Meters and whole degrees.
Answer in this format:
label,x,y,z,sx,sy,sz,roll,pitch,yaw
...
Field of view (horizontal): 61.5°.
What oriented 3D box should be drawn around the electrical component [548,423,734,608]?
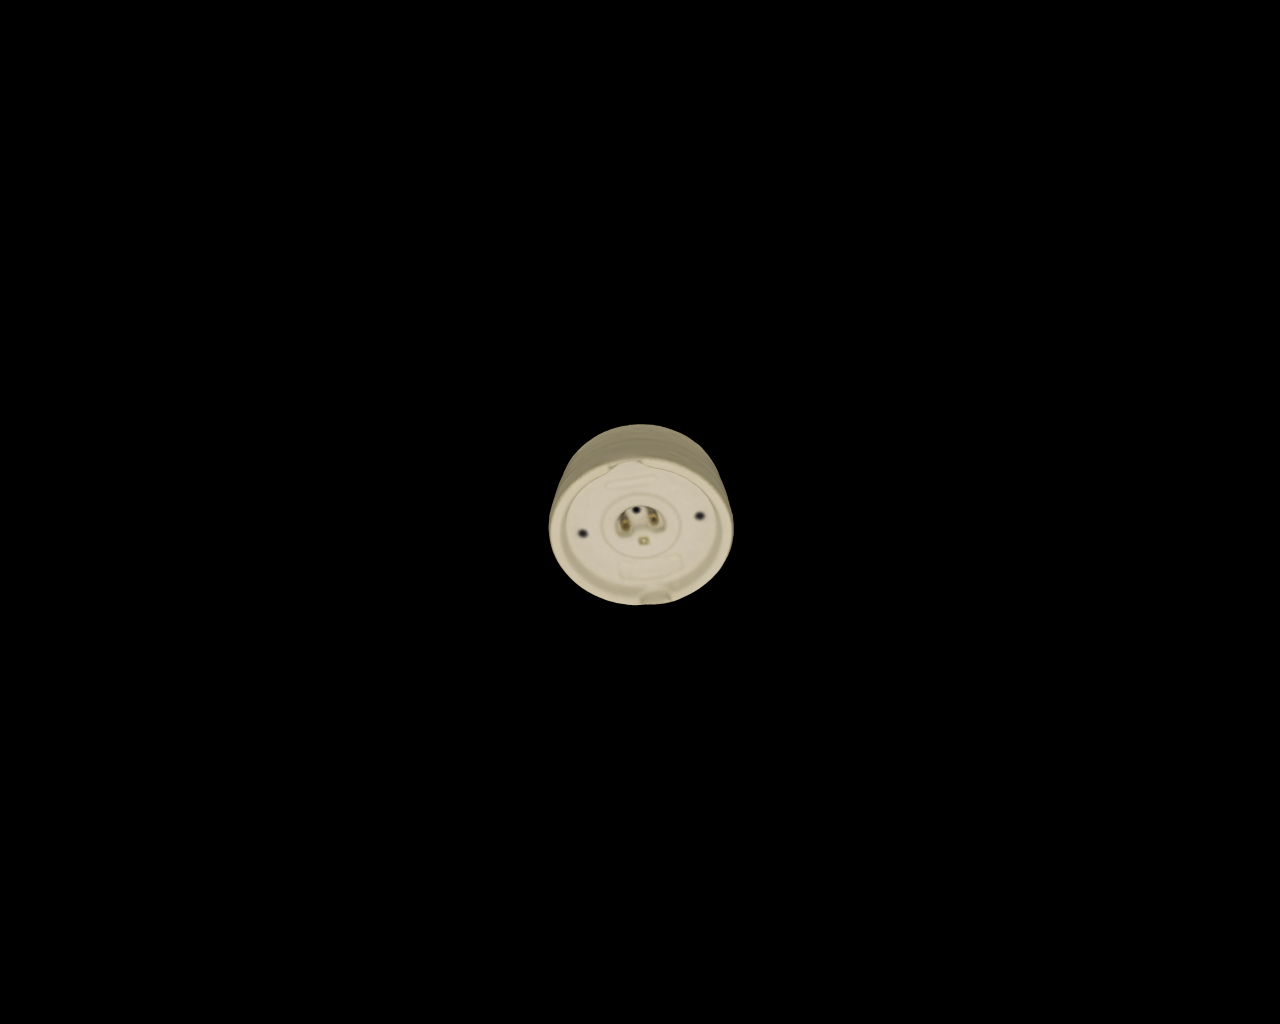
label,x,y,z,sx,sy,sz,roll,pitch,yaw
electrical component,0.001,-0.003,0.650,0.108,0.108,0.060,0,34,0
